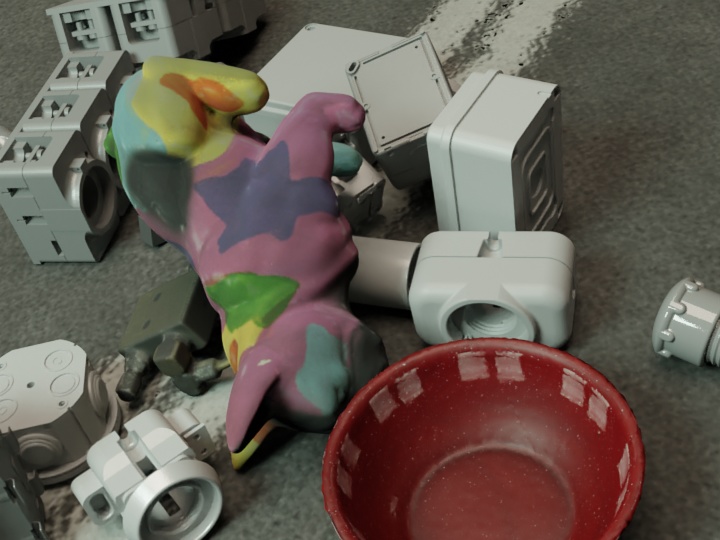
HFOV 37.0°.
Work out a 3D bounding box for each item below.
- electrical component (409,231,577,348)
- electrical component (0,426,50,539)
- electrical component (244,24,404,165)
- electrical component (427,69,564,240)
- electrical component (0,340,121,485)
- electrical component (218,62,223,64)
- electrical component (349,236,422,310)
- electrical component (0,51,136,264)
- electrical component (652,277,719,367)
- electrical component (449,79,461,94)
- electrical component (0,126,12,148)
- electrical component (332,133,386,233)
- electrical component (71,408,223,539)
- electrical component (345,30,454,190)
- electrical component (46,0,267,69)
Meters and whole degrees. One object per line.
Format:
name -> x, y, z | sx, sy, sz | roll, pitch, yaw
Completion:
electrical component -> 0.081, 0.015, 0.651 | 0.095, 0.053, 0.059 | 1, 45, 17
electrical component -> -0.216, 0.115, 0.580 | 0.063, 0.121, 0.078 | -18, 43, -8
electrical component -> -0.019, -0.135, 0.835 | 0.109, 0.056, 0.108 | 16, 51, 29
electrical component -> 0.088, -0.062, 0.687 | 0.057, 0.113, 0.078 | 17, 51, 27
electrical component -> -0.191, 0.086, 0.655 | 0.080, 0.051, 0.080 | -8, 43, 7
electrical component -> -0.123, -0.158, 0.894 | 0.061, 0.035, 0.035 | 31, 57, 12
electrical component -> 0.000, 0.000, 0.697 | 0.081, 0.043, 0.043 | 7, 47, 22
electrical component -> -0.207, -0.087, 0.814 | 0.062, 0.089, 0.150 | 0, 45, 16
electrical component -> 0.200, 0.035, 0.605 | 0.062, 0.048, 0.048 | 25, 55, 27
electrical component -> 0.054, -0.109, 0.796 | 0.066, 0.048, 0.055 | 9, 55, 24
electrical component -> -0.304, -0.105, 0.900 | 0.035, 0.035, 0.061 | -36, 44, -21
electrical component -> -0.017, -0.061, 0.749 | 0.042, 0.081, 0.063 | -36, 69, -21
electrical component -> -0.111, 0.119, 0.594 | 0.078, 0.058, 0.057 | -33, 43, -19
electrical component -> 0.034, -0.112, 0.739 | 0.062, 0.061, 0.096 | -23, 59, 10
electrical component -> -0.165, -0.217, 0.919 | 0.105, 0.060, 0.186 | -3, 22, 21
